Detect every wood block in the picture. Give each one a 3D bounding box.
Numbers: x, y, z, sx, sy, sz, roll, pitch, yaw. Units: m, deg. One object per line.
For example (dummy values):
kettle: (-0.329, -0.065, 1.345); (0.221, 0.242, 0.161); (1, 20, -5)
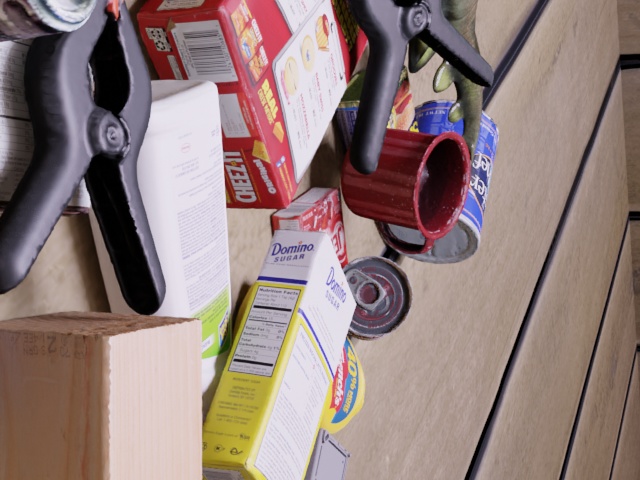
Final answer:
wood block: (-0.122, 0.145, 0.564); (0.090, 0.090, 0.206); (-5, 96, -66)

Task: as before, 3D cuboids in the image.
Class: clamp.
clamp: (0.059, -0.164, 0.828); (0.164, 0.036, 0.210); (-43, 131, -25)
clamp: (-0.111, -0.042, 0.541); (0.120, 0.039, 0.171); (37, 57, -61)

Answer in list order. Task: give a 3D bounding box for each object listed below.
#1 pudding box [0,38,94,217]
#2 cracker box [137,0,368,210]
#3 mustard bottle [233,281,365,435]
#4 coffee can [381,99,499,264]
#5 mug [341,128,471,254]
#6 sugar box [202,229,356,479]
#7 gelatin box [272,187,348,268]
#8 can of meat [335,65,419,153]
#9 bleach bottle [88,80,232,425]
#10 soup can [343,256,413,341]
pudding box: (-0.155, -0.070, 0.544); (0.089, 0.039, 0.113); (2, 87, -66)
cracker box: (-0.040, -0.151, 0.768); (0.213, 0.072, 0.164); (-68, 150, -42)
mustard bottle: (-0.007, 0.107, 0.867); (0.191, 0.058, 0.096); (50, 41, -57)
coffee can: (0.126, -0.061, 1.112); (0.102, 0.103, 0.140); (60, 38, -50)
mug: (0.073, -0.042, 0.924); (0.093, 0.082, 0.117); (-36, 129, -44)
sugar box: (-0.026, 0.089, 0.705); (0.093, 0.048, 0.176); (68, 31, -50)
gelatin box: (-0.006, 0.001, 0.901); (0.089, 0.030, 0.073); (-38, 126, -60)
can of meat: (0.055, -0.110, 1.008); (0.102, 0.058, 0.084); (-54, 136, -53)
bleach bottle: (-0.094, 0.032, 0.661); (0.102, 0.068, 0.251); (-37, 126, -60)
soup can: (0.044, 0.053, 0.933); (0.102, 0.068, 0.068); (84, 10, -82)
